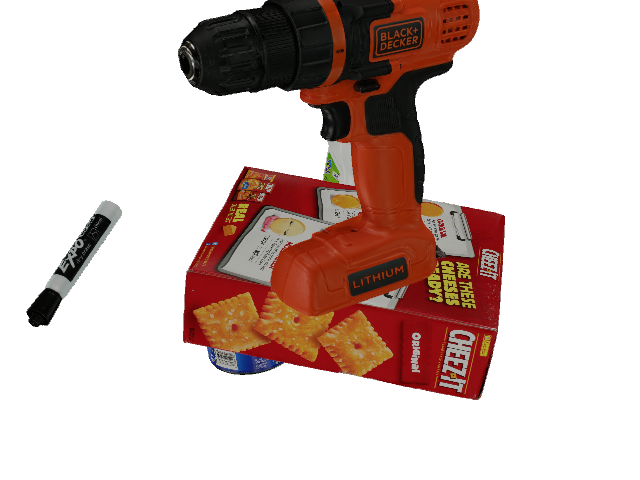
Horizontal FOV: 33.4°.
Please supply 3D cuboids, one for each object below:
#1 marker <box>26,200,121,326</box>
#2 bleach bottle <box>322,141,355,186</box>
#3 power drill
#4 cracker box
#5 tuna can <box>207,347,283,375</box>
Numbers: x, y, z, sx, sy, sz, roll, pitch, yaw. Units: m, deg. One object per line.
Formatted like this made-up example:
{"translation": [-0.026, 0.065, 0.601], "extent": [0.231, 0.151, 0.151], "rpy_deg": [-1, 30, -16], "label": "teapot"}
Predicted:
{"translation": [-0.189, 0.018, 0.820], "extent": [0.020, 0.121, 0.020], "rpy_deg": [17, -37, 13], "label": "marker"}
{"translation": [0.035, -0.047, 1.238], "extent": [0.068, 0.251, 0.103], "rpy_deg": [-2, 22, -22], "label": "bleach bottle"}
{"translation": [0.008, -0.053, 0.612], "extent": [0.184, 0.188, 0.057], "rpy_deg": [-16, 33, -27], "label": "power drill"}
{"translation": [0.023, 0.027, 0.791], "extent": [0.214, 0.072, 0.164], "rpy_deg": [11, 32, 6], "label": "cracker box"}
{"translation": [-0.067, 0.092, 1.014], "extent": [0.086, 0.034, 0.086], "rpy_deg": [-6, 25, 2], "label": "tuna can"}
